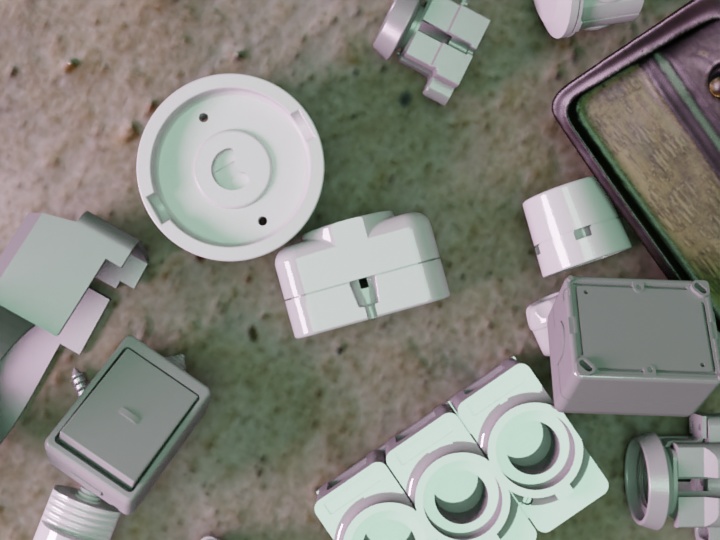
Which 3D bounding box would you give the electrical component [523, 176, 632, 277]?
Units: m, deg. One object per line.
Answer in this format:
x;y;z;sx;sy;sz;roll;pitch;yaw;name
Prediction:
0.129;-0.027;0.646;0.055;0.055;0.047;-19;85;0;electrical component

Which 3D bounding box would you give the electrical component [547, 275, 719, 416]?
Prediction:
0.156;0.045;0.599;0.096;0.061;0.061;2;60;-3;electrical component

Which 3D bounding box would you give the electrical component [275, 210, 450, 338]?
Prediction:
0.000;0.000;0.647;0.095;0.053;0.059;-15;89;0;electrical component

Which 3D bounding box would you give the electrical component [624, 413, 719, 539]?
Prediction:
0.193;0.125;0.641;0.057;0.058;0.078;0;89;-2;electrical component

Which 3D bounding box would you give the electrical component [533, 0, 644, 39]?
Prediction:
0.132;-0.180;0.636;0.051;0.080;0.080;-9;89;-5;electrical component

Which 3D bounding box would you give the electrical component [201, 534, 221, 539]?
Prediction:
-0.090;0.236;0.642;0.109;0.056;0.108;43;90;1;electrical component

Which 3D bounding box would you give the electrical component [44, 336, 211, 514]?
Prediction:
-0.132;0.085;0.633;0.062;0.061;0.096;34;66;1;electrical component

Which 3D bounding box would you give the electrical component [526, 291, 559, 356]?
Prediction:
0.127;0.045;0.654;0.035;0.035;0.061;-25;92;0;electrical component

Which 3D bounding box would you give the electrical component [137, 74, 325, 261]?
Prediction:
-0.074;-0.058;0.645;0.108;0.060;0.108;0;89;1;electrical component

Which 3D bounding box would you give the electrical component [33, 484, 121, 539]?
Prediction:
-0.176;0.166;0.651;0.043;0.043;0.081;21;89;1;electrical component

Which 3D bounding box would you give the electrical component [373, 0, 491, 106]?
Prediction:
0.042;-0.142;0.653;0.055;0.048;0.066;26;89;-6;electrical component

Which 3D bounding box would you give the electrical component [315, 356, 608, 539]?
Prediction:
0.058;0.131;0.640;0.150;0.061;0.089;-34;89;0;electrical component
